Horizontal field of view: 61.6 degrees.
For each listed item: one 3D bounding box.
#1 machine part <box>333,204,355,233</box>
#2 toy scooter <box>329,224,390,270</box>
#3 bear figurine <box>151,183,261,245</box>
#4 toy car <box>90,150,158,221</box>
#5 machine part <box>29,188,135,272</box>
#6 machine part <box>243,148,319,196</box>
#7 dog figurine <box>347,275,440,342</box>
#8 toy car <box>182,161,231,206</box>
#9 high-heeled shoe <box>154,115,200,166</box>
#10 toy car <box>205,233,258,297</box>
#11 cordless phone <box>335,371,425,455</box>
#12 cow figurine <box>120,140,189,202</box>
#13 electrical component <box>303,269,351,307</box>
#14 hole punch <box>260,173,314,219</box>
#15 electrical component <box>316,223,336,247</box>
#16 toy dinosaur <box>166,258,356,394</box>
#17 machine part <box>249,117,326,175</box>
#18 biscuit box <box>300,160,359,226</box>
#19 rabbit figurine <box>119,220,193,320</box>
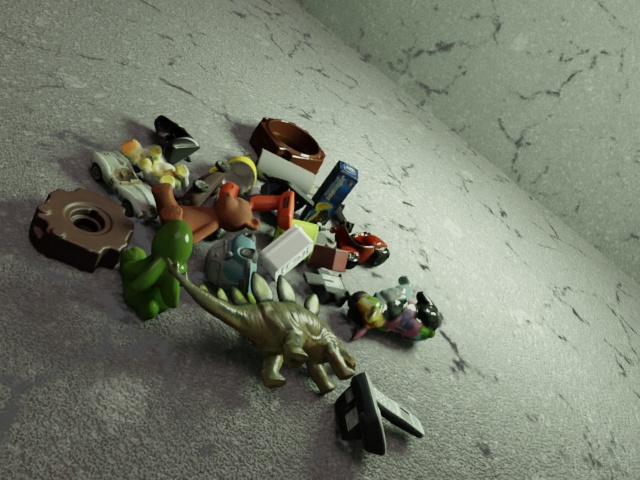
[{"bbox_3d":[0.053,-0.078,1.553,0.084,0.039,0.139,16,33,-44],"label":"machine part"},{"bbox_3d":[0.096,0.011,1.435,0.184,0.075,0.135,-6,49,-42],"label":"toy scooter"},{"bbox_3d":[-0.230,-0.059,1.108,0.196,0.131,0.120,-17,48,-14],"label":"bear figurine"},{"bbox_3d":[-0.408,-0.116,1.132,0.202,0.056,0.073,45,32,17],"label":"toy car"},{"bbox_3d":[-0.430,-0.023,0.983,0.179,0.056,0.179,26,31,-17],"label":"machine part"},{"bbox_3d":[-0.104,-0.187,1.508,0.243,0.079,0.079,25,32,-17],"label":"machine part"},{"bbox_3d":[0.161,0.181,1.234,0.192,0.108,0.219,47,37,14],"label":"dog figurine"},{"bbox_3d":[-0.267,-0.123,1.248,0.053,0.089,0.202,28,30,-4],"label":"toy car"},{"bbox_3d":[-0.359,-0.254,1.279,0.145,0.086,0.249,55,-6,-6],"label":"high-heeled shoe"},{"bbox_3d":[-0.181,0.046,1.089,0.103,0.109,0.162,5,29,-13],"label":"toy car"},{"bbox_3d":[0.127,0.340,0.988,0.184,0.088,0.147,34,14,-16],"label":"cordless phone"},{"bbox_3d":[-0.369,-0.155,1.200,0.167,0.098,0.068,35,62,12],"label":"cow figurine"},{"bbox_3d":[0.006,0.108,1.234,0.119,0.047,0.075,9,39,-36],"label":"electrical component"},{"bbox_3d":[-0.096,-0.097,1.380,0.142,0.092,0.116,35,-5,-36],"label":"hole punch"},{"bbox_3d":[-0.003,-0.003,1.383,0.078,0.045,0.102,18,34,-29],"label":"electrical component"},{"bbox_3d":[-0.076,0.160,0.968,0.470,0.105,0.199,32,26,-44],"label":"toy dinosaur"},{"bbox_3d":[-0.097,-0.282,1.641,0.201,0.087,0.201,2,43,-45],"label":"machine part"},{"bbox_3d":[0.022,-0.109,1.401,0.059,0.202,0.063,27,32,-16],"label":"biscuit box"},{"bbox_3d":[-0.280,0.044,0.924,0.121,0.170,0.159,23,32,-18],"label":"rabbit figurine"}]
